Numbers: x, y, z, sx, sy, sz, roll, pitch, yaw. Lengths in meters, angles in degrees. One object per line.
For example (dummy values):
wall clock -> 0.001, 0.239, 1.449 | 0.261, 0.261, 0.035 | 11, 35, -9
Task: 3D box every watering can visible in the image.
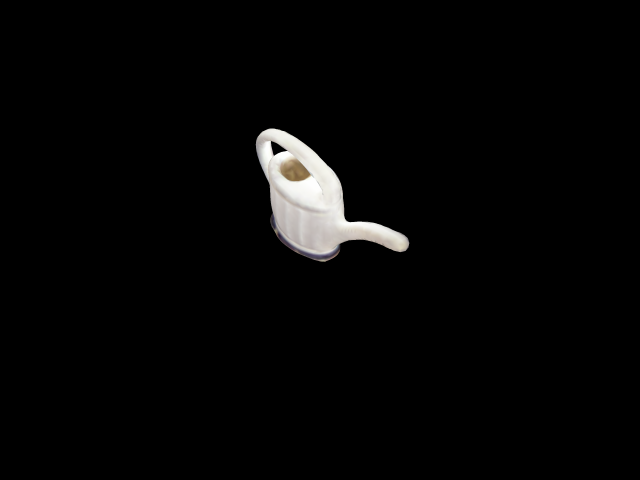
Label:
watering can -> 0.003, -0.043, 0.850 | 0.105, 0.352, 0.219 | -33, -31, -22
